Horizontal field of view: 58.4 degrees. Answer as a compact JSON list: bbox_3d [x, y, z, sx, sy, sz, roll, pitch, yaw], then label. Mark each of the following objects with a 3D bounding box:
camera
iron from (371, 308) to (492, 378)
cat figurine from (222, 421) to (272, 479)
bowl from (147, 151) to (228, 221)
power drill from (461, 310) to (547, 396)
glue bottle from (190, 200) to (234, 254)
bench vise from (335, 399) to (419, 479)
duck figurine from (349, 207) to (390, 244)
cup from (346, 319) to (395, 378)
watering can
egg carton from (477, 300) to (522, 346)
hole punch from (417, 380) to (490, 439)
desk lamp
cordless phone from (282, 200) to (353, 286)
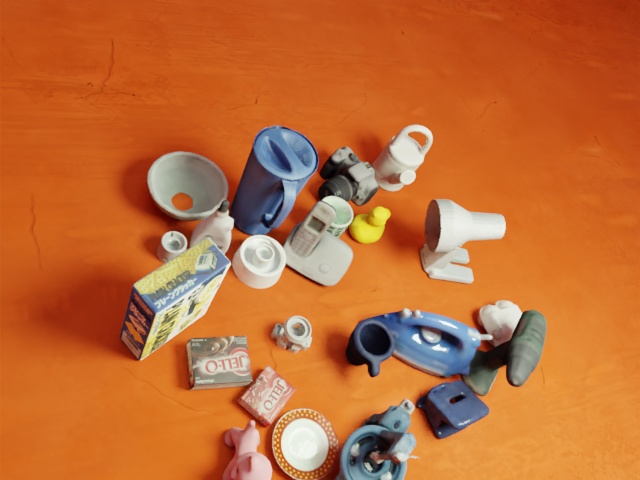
[{"bbox_3d":[0.056,-0.147,1.383,0.137,0.100,0.143,-30,76,-37],"label":"camera"},{"bbox_3d":[0.228,0.195,1.218,0.259,0.141,0.118,21,53,-12],"label":"iron"},{"bbox_3d":[-0.117,0.367,0.956,0.067,0.117,0.127,8,56,-21],"label":"cat figurine"},{"bbox_3d":[-0.282,-0.101,1.207,0.168,0.074,0.167,12,55,-18],"label":"bowl"},{"bbox_3d":[0.396,0.254,1.218,0.075,0.208,0.230,40,51,4],"label":"power drill"},{"bbox_3d":[-0.205,-0.027,1.133,0.078,0.173,0.037,13,55,-17],"label":"glue bottle"},{"bbox_3d":[0.111,0.352,1.010,0.121,0.219,0.207,28,52,-7],"label":"bench vise"},{"bbox_3d":[0.124,-0.043,1.358,0.105,0.086,0.077,-25,72,-35],"label":"duck figurine"},{"bbox_3d":[0.094,0.231,1.160,0.092,0.095,0.117,10,56,-19],"label":"cup"},{"bbox_3d":[0.213,-0.210,1.439,0.101,0.194,0.172,-4,61,-27],"label":"watering can"},{"bbox_3d":[0.440,0.217,1.352,0.107,0.069,0.150,-12,66,-31],"label":"egg carton"},{"bbox_3d":[0.274,0.341,1.178,0.109,0.091,0.101,-14,66,-32],"label":"hole punch"},{"bbox_3d":[0.317,-0.001,1.342,0.204,0.213,0.118,9,56,-20],"label":"desk lamp"},{"bbox_3d":[0.011,0.004,1.209,0.148,0.185,0.094,29,52,-6],"label":"cordless phone"}]
